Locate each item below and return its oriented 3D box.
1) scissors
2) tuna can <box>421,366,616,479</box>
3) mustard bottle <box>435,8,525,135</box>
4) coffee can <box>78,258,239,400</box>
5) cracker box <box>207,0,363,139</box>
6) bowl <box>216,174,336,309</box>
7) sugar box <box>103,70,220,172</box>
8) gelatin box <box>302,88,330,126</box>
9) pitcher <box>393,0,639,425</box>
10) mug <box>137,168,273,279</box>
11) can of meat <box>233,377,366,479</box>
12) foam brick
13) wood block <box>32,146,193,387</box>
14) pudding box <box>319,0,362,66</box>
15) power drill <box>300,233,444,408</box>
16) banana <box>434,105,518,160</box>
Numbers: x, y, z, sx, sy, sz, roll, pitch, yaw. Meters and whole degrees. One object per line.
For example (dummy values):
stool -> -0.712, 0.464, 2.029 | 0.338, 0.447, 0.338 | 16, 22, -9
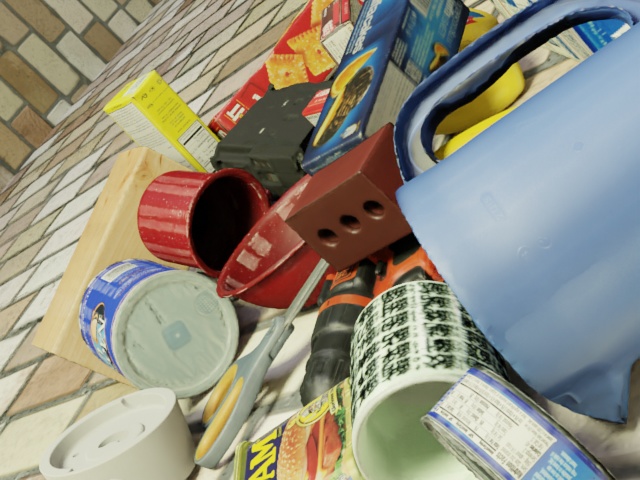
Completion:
scissors -> -0.037, 0.070, 0.768 | 0.202, 0.016, 0.096 | -60, 14, -5
tuna can -> 0.084, 0.092, 0.440 | 0.033, 0.086, 0.086 | -46, 20, -7
mustard bottle -> 0.110, -0.153, 0.894 | 0.096, 0.058, 0.191 | -24, 24, 13
coffee can -> -0.139, 0.071, 0.898 | 0.102, 0.102, 0.140 | -51, 20, -13
cracker box -> -0.046, -0.163, 1.160 | 0.213, 0.072, 0.164 | -53, 6, -20
bowl -> -0.005, 0.001, 0.827 | 0.162, 0.055, 0.162 | -42, 16, 14
sugar box -> -0.134, -0.089, 1.089 | 0.048, 0.176, 0.093 | -52, 21, -19
gelatin box -> 0.038, -0.089, 0.873 | 0.030, 0.089, 0.073 | -53, 21, -17
pitcher -> 0.158, -0.049, 0.487 | 0.243, 0.149, 0.145 | -38, 21, 11
mug -> -0.093, -0.022, 0.916 | 0.082, 0.093, 0.117 | 8, 29, 44
can of meat -> 0.002, 0.131, 0.572 | 0.084, 0.057, 0.102 | -36, 22, 18
foam brick -> 0.028, -0.025, 0.667 | 0.078, 0.053, 0.051 | -32, 20, 44
wood block -> -0.183, 0.025, 1.013 | 0.090, 0.090, 0.206 | 0, 65, 64
pudding box -> 0.045, -0.160, 0.961 | 0.039, 0.113, 0.090 | -35, 22, 20
power drill -> 0.072, 0.018, 0.646 | 0.188, 0.057, 0.184 | -31, 24, 35
banana -> 0.140, -0.067, 0.699 | 0.198, 0.037, 0.069 | -22, 22, 40
